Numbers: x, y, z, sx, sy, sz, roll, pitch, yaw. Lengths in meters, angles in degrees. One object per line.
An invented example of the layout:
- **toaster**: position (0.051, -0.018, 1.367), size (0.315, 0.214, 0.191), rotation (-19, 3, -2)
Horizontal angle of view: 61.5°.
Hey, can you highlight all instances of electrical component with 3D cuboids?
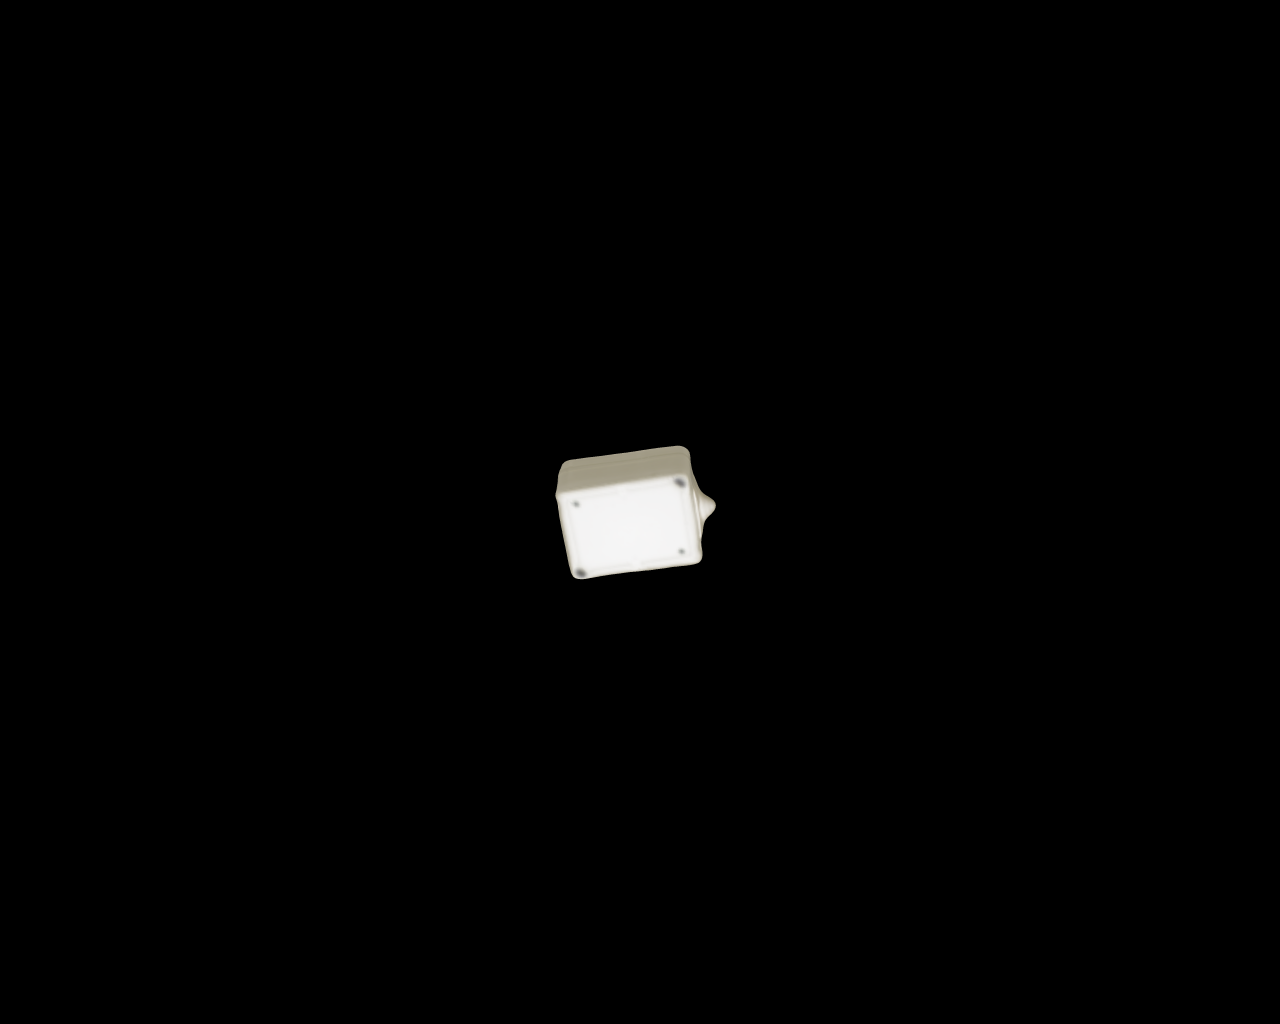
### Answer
- **electrical component**: position (0.001, -0.003, 0.650), size (0.096, 0.061, 0.061), rotation (-8, 24, 3)
